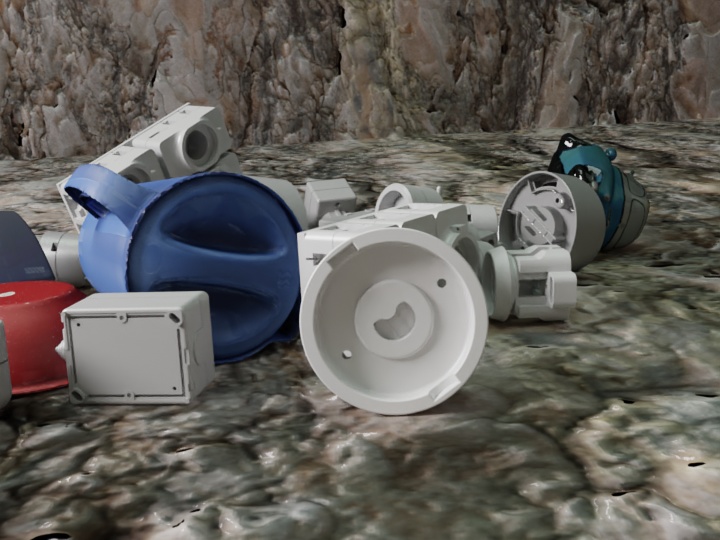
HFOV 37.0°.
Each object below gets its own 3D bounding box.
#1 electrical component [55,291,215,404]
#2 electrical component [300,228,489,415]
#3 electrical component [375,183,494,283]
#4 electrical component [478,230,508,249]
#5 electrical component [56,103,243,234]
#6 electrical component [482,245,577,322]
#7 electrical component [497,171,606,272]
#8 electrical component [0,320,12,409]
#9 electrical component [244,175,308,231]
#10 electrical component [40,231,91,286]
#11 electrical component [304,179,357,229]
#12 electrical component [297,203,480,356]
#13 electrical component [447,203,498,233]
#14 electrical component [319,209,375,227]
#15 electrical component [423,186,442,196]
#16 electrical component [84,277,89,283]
[{"bbox_3d":[-0.145,0.048,0.689,0.096,0.061,0.061,-1,11,10],"label":"electrical component"},{"bbox_3d":[0.021,0.027,0.643,0.108,0.108,0.060,-3,5,3],"label":"electrical component"},{"bbox_3d":[0.077,-0.022,0.914,0.074,0.052,0.138,5,31,-37],"label":"electrical component"},{"bbox_3d":[0.092,-0.015,0.983,0.066,0.048,0.055,-21,21,-28],"label":"electrical component"},{"bbox_3d":[-0.211,-0.087,1.135,0.060,0.105,0.186,11,40,41],"label":"electrical component"},{"bbox_3d":[0.126,0.010,0.821,0.057,0.058,0.078,-2,11,-6],"label":"electrical component"},{"bbox_3d":[0.169,-0.039,0.967,0.064,0.099,0.099,-5,9,-44],"label":"electrical component"},{"bbox_3d":[-0.259,0.066,0.636,0.054,0.059,0.095,6,14,41],"label":"electrical component"},{"bbox_3d":[-0.087,-0.034,0.993,0.060,0.108,0.108,-3,9,-33],"label":"electrical component"},{"bbox_3d":[-0.283,-0.010,1.053,0.047,0.055,0.055,2,12,8],"label":"electrical component"},{"bbox_3d":[-0.029,-0.052,1.189,0.047,0.065,0.076,-8,41,-22],"label":"electrical component"},{"bbox_3d":[0.026,0.005,0.786,0.062,0.089,0.150,4,13,33],"label":"electrical component"},{"bbox_3d":[0.113,-0.041,1.098,0.047,0.055,0.055,-1,10,-8],"label":"electrical component"},{"bbox_3d":[0.016,-0.032,1.091,0.100,0.048,0.100,6,14,40],"label":"electrical component"},{"bbox_3d":[0.066,-0.041,1.030,0.077,0.079,0.044,-7,18,-35],"label":"electrical component"},{"bbox_3d":[-0.206,-0.006,0.991,0.096,0.061,0.062,-7,11,-18],"label":"electrical component"}]
